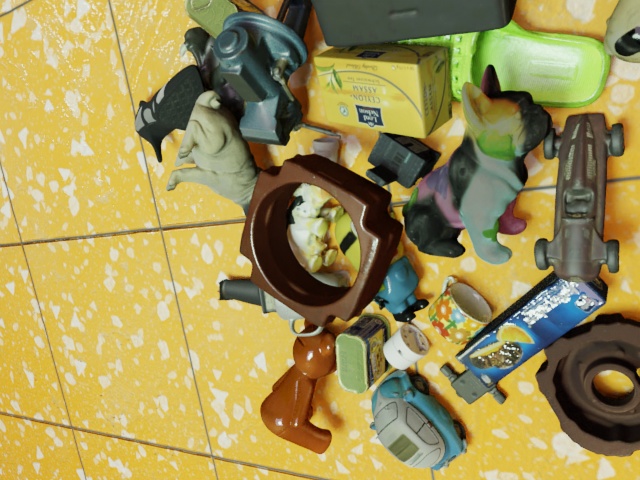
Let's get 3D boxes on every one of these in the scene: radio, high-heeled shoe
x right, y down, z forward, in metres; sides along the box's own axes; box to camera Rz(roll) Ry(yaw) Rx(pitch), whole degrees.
[{"bbox_3d":[0.117,-0.300,0.642,0.230,0.131,0.073,7,139,30],"label":"radio"},{"bbox_3d":[-0.254,-0.239,0.900,0.248,0.086,0.145,-44,55,45],"label":"high-heeled shoe"}]

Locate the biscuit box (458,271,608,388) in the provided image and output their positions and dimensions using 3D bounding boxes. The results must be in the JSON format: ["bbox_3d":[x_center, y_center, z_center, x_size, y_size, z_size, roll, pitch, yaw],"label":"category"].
[{"bbox_3d":[0.276,0.110,0.707,0.059,0.063,0.202,46,121,11],"label":"biscuit box"}]

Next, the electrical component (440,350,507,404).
[{"bbox_3d":[0.225,0.210,0.789,0.094,0.021,0.063,45,122,12],"label":"electrical component"}]

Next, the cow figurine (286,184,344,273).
[{"bbox_3d":[-0.019,-0.039,0.837,0.098,0.068,0.167,26,124,30],"label":"cow figurine"}]

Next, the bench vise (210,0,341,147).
[{"bbox_3d":[-0.056,-0.262,0.761,0.129,0.223,0.240,9,76,35],"label":"bench vise"}]

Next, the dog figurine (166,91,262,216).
[{"bbox_3d":[-0.121,-0.123,0.833,0.190,0.121,0.172,18,135,-16],"label":"dog figurine"}]

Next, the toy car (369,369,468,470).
[{"bbox_3d":[0.138,0.288,0.817,0.162,0.103,0.109,47,123,14],"label":"toy car"}]

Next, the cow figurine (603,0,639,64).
[{"bbox_3d":[0.351,-0.280,0.545,0.127,0.085,0.194,20,114,19],"label":"cow figurine"}]

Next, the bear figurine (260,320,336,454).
[{"bbox_3d":[-0.014,0.236,0.904,0.196,0.132,0.120,-59,31,-1],"label":"bear figurine"}]

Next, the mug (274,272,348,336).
[{"bbox_3d":[-0.012,0.097,0.860,0.107,0.080,0.109,-8,67,24],"label":"mug"}]

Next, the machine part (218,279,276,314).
[{"bbox_3d":[-0.121,0.094,0.960,0.139,0.039,0.084,-1,111,29],"label":"machine part"}]

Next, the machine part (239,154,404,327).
[{"bbox_3d":[-0.002,-0.002,0.737,0.201,0.087,0.201,30,117,22],"label":"machine part"}]

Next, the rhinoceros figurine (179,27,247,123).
[{"bbox_3d":[-0.150,-0.259,0.863,0.112,0.073,0.190,-30,91,47],"label":"rhinoceros figurine"}]

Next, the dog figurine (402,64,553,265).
[{"bbox_3d":[0.179,-0.092,0.652,0.192,0.108,0.219,9,123,38],"label":"dog figurine"}]

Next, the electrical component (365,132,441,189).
[{"bbox_3d":[0.104,-0.107,0.718,0.075,0.119,0.047,39,120,20],"label":"electrical component"}]

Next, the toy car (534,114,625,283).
[{"bbox_3d":[0.303,-0.051,0.626,0.089,0.053,0.202,3,85,34],"label":"toy car"}]

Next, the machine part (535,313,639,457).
[{"bbox_3d":[0.369,0.179,0.674,0.180,0.056,0.179,8,106,29],"label":"machine part"}]

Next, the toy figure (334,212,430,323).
[{"bbox_3d":[0.086,0.035,0.792,0.089,0.082,0.180,-28,91,32],"label":"toy figure"}]

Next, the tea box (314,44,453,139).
[{"bbox_3d":[0.080,-0.199,0.698,0.170,0.068,0.098,19,136,41],"label":"tea box"}]
